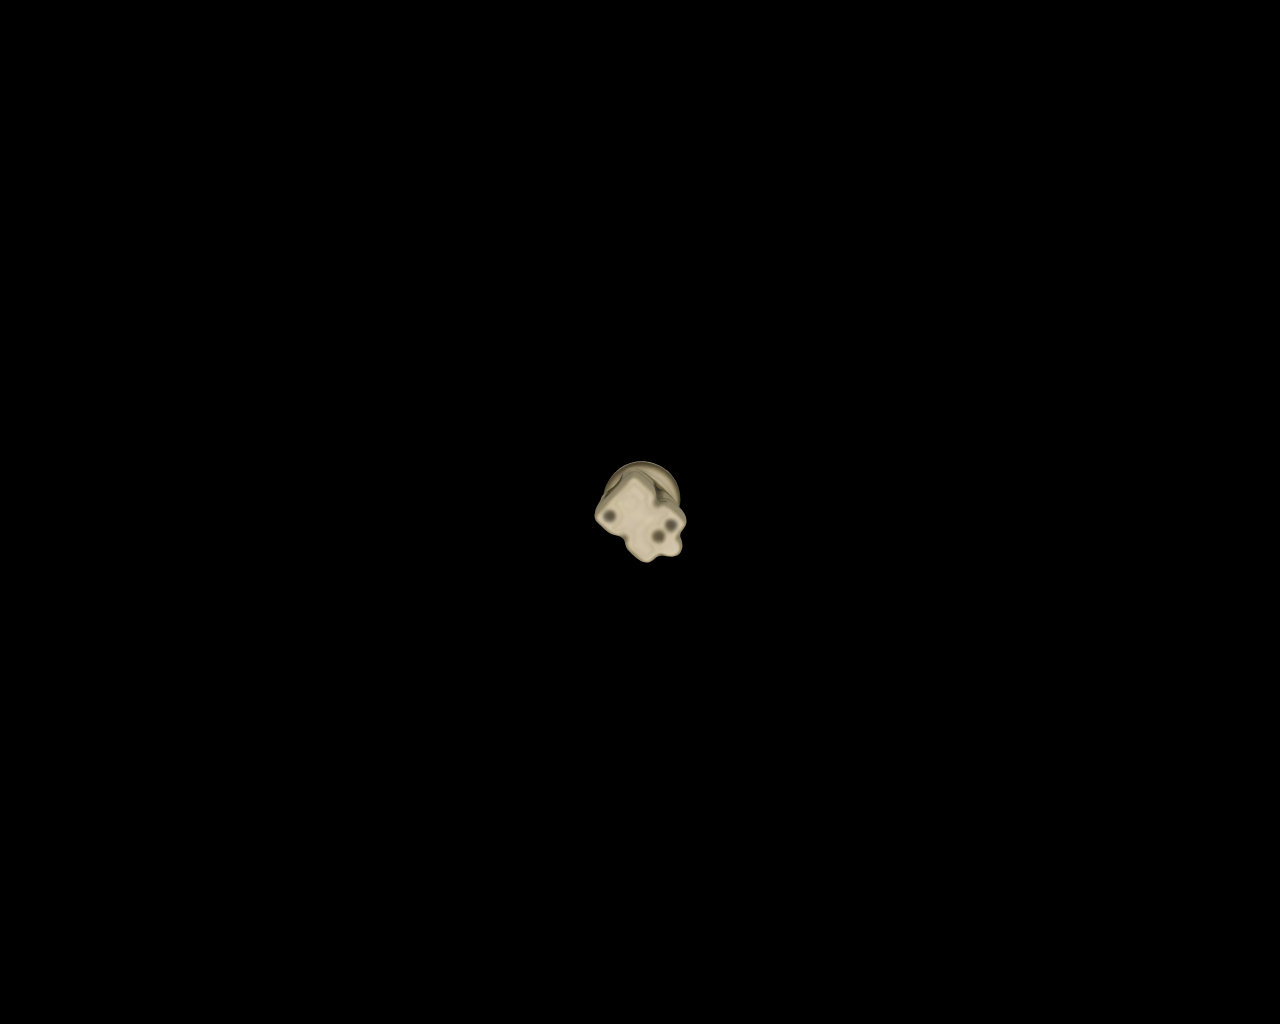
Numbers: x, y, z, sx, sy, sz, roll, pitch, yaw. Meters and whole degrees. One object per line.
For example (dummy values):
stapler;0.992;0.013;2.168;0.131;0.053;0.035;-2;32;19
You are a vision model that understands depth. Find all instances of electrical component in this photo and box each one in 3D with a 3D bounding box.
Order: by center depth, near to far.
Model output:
electrical component;0.001;-0.003;0.650;0.066;0.048;0.055;43;12;-11
